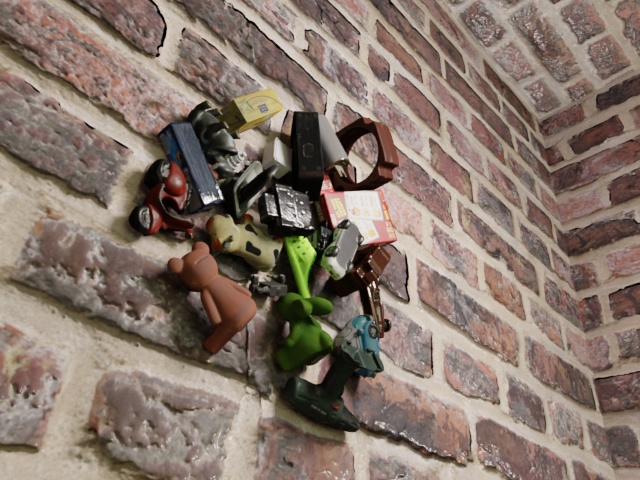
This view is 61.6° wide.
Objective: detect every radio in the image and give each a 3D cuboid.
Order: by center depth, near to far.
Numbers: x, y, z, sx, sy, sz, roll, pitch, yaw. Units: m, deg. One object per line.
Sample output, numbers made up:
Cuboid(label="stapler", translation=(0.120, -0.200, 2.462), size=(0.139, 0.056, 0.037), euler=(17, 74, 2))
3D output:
Cuboid(label="radio", translation=(-0.037, -0.228, 1.454), size=(0.073, 0.131, 0.229), euler=(-2, 65, -9))

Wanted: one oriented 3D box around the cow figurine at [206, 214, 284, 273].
Cuboid(label="cow figurine", translation=(-0.177, 0.008, 1.216), size=(0.194, 0.085, 0.127), euler=(36, 39, -31))

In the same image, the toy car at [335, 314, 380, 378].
Cuboid(label="toy car", translation=(0.090, 0.272, 1.363), size=(0.103, 0.109, 0.161), euler=(-1, 81, -25))

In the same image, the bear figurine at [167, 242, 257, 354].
Cuboid(label="bear figurine", translation=(-0.227, 0.112, 1.093), size=(0.196, 0.132, 0.120), euler=(42, 39, 2))

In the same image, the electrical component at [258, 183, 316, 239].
Cuboid(label="electrical component", translation=(-0.082, -0.066, 1.253), size=(0.134, 0.058, 0.115), euler=(7, 59, -41))

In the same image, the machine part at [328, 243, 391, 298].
Cuboid(label="machine part", translation=(0.102, 0.078, 1.424), size=(0.056, 0.179, 0.179), euler=(53, 39, -8))

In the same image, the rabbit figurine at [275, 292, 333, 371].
Cuboid(label="rabbit figurine", translation=(-0.048, 0.190, 1.221), size=(0.121, 0.159, 0.170), euler=(-7, 59, -40))

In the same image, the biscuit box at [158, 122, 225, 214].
Cuboid(label="biscuit box", translation=(-0.289, -0.162, 1.198), size=(0.063, 0.059, 0.202), euler=(-18, 84, -50))

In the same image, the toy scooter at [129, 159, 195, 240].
Cuboid(label="toy scooter", translation=(-0.309, -0.072, 1.114), size=(0.135, 0.075, 0.184), euler=(33, 51, -33))

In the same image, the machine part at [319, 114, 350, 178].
Cuboid(label="machine part", translation=(0.019, -0.282, 1.579), size=(0.079, 0.079, 0.243), euler=(-2, 59, -49))

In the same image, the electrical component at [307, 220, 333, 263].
Cuboid(label="electrical component", translation=(-0.003, -0.004, 1.422), size=(0.047, 0.075, 0.119), euler=(27, 55, -38))

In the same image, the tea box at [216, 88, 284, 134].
Cuboid(label="tea box", translation=(-0.184, -0.326, 1.381), size=(0.068, 0.098, 0.169), euler=(60, 37, -6))

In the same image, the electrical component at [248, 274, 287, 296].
Cuboid(label="electrical component", translation=(-0.120, 0.102, 1.238), size=(0.102, 0.078, 0.045), euler=(4, 91, -38))

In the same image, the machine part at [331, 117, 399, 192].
Cuboid(label="machine part", translation=(0.125, -0.245, 1.602), size=(0.087, 0.201, 0.201), euler=(4, 66, -50))

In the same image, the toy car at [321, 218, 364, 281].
Cuboid(label="toy car", translation=(0.059, 0.020, 1.384), size=(0.073, 0.056, 0.202), euler=(48, 38, -19))

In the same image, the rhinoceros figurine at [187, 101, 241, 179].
Cuboid(label="rhinoceros figurine", translation=(-0.249, -0.230, 1.247), size=(0.190, 0.112, 0.073), euler=(59, 8, 15))

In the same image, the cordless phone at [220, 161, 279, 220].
Cuboid(label="cordless phone", translation=(-0.148, -0.141, 1.247), size=(0.088, 0.184, 0.146), euler=(46, 41, -15))

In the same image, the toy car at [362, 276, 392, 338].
Cuboid(label="toy car", translation=(0.153, 0.176, 1.519), size=(0.089, 0.053, 0.202), euler=(13, 59, -48))

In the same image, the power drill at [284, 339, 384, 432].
Cuboid(label="power drill", translation=(0.050, 0.330, 1.207), size=(0.232, 0.207, 0.086), euler=(29, 24, -26))
